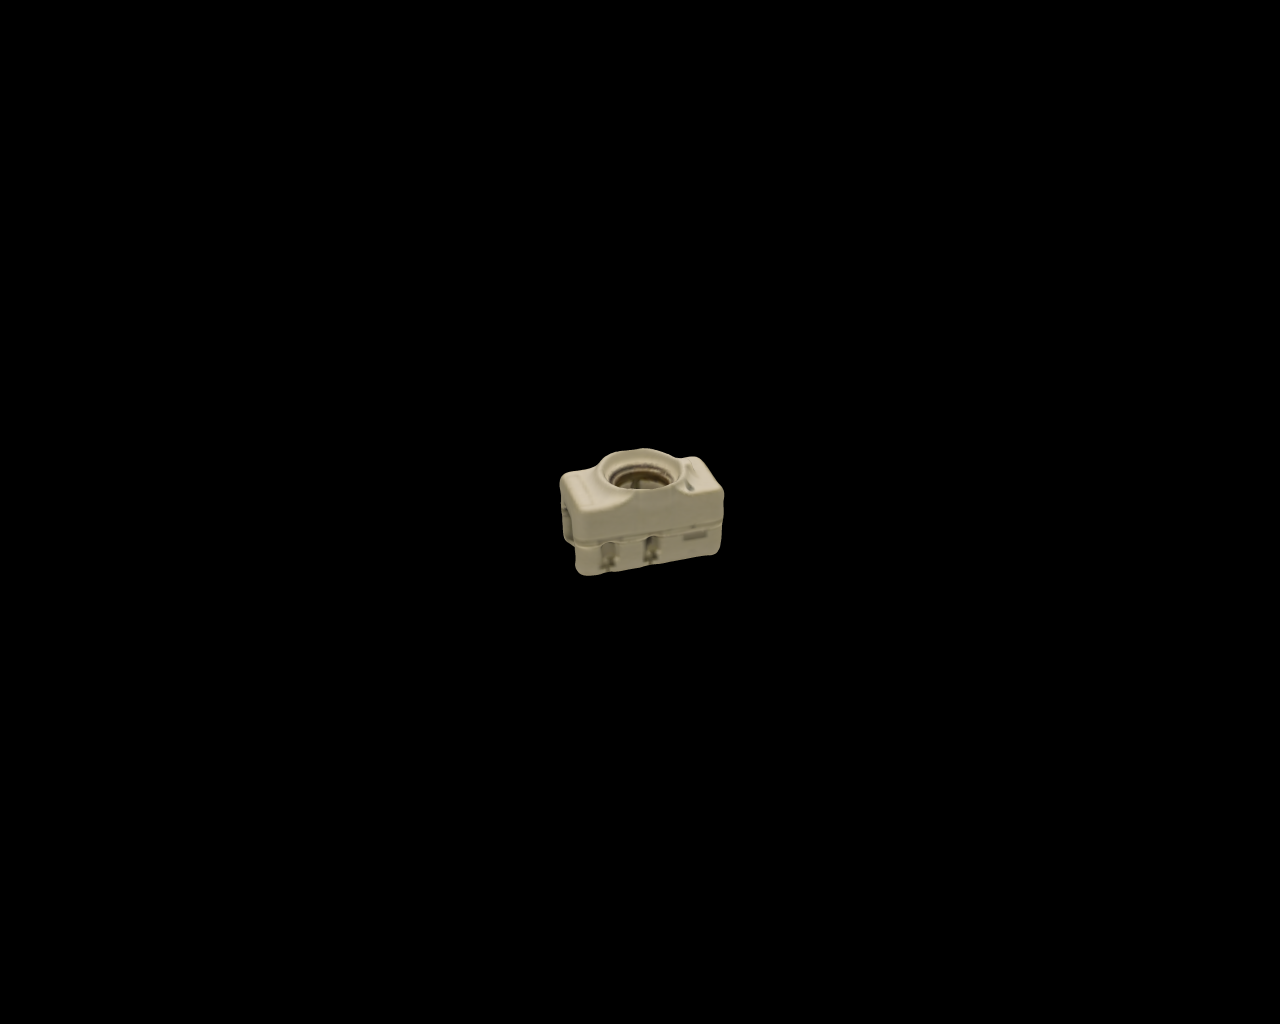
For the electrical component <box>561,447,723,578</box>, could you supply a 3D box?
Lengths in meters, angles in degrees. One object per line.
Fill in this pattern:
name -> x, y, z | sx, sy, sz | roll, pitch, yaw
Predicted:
electrical component -> 0.001, -0.003, 0.650 | 0.089, 0.055, 0.050 | -8, 32, -14
